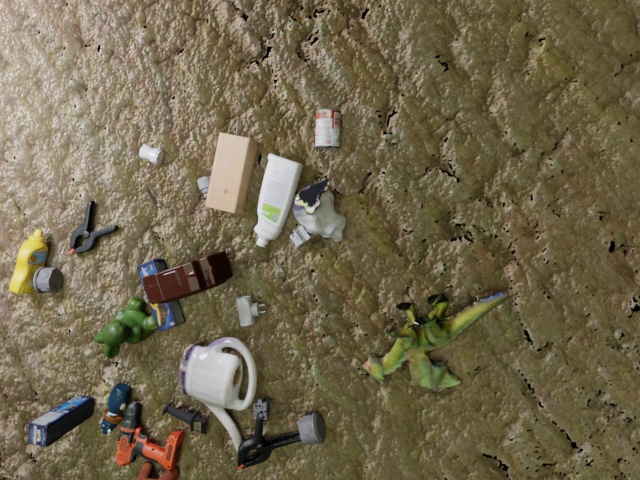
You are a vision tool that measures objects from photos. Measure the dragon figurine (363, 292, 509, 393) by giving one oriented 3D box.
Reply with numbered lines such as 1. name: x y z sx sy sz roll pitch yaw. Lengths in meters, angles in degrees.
1. dragon figurine: 0.304 0.282 1.346 0.409 0.124 0.240 -13 106 12

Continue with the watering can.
1. watering can: -0.288 0.422 1.435 0.225 0.105 0.343 12 106 14

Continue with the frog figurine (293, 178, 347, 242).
1. frog figurine: 0.004 -0.069 1.381 0.122 0.156 0.141 -10 47 22
